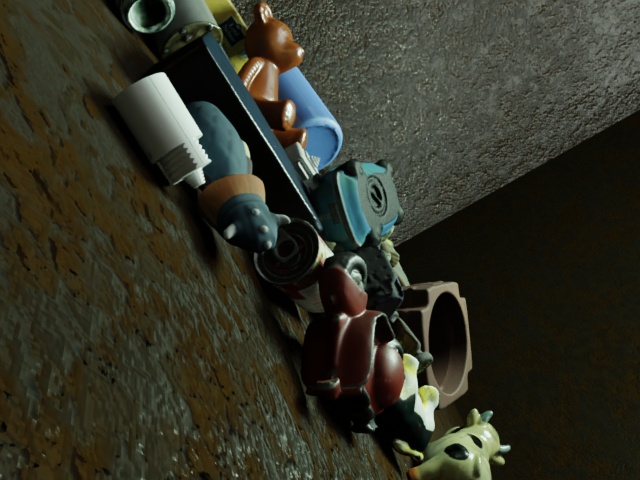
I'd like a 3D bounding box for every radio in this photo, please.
[{"bbox_3d":[-0.087,-0.102,0.578,0.229,0.073,0.131,58,5,-29],"label":"radio"}]

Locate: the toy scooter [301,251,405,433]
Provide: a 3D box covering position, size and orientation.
[{"bbox_3d":[0.030,0.114,0.493,0.135,0.075,0.183,-73,149,-51],"label":"toy scooter"}]

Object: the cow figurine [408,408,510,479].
[{"bbox_3d":[0.193,0.295,0.730,0.085,0.127,0.195,65,10,12],"label":"cow figurine"}]

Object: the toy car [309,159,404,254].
[{"bbox_3d":[0.036,-0.045,0.687,0.161,0.103,0.109,-30,105,-58],"label":"toy car"}]

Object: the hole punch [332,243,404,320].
[{"bbox_3d":[0.045,0.068,0.687,0.142,0.116,0.092,-107,174,-62],"label":"hole punch"}]

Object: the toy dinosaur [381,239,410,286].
[{"bbox_3d":[0.043,-0.034,1.072,0.471,0.105,0.198,51,8,10],"label":"toy dinosaur"}]

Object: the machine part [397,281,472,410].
[{"bbox_3d":[0.184,0.175,0.923,0.201,0.087,0.201,-2,85,-55],"label":"machine part"}]

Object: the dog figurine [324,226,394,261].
[{"bbox_3d":[-0.003,-0.002,0.797,0.190,0.121,0.172,31,38,-14],"label":"dog figurine"}]

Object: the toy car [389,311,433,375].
[{"bbox_3d":[0.106,0.171,0.752,0.089,0.053,0.202,56,-15,29],"label":"toy car"}]

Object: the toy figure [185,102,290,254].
[{"bbox_3d":[-0.077,-0.048,0.448,0.057,0.064,0.154,83,-19,-65],"label":"toy figure"}]

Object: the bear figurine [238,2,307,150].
[{"bbox_3d":[-0.065,-0.239,0.794,0.132,0.196,0.120,16,-15,16],"label":"bear figurine"}]

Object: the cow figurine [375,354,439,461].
[{"bbox_3d":[0.081,0.182,0.627,0.167,0.068,0.098,55,33,-31],"label":"cow figurine"}]

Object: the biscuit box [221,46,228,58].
[{"bbox_3d":[-0.146,-0.220,0.688,0.203,0.059,0.062,61,5,15],"label":"biscuit box"}]

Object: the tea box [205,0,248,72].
[{"bbox_3d":[-0.166,-0.324,0.830,0.169,0.098,0.068,48,12,-53],"label":"tea box"}]

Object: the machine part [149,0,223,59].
[{"bbox_3d":[-0.183,-0.291,0.634,0.243,0.079,0.079,62,7,15],"label":"machine part"}]
